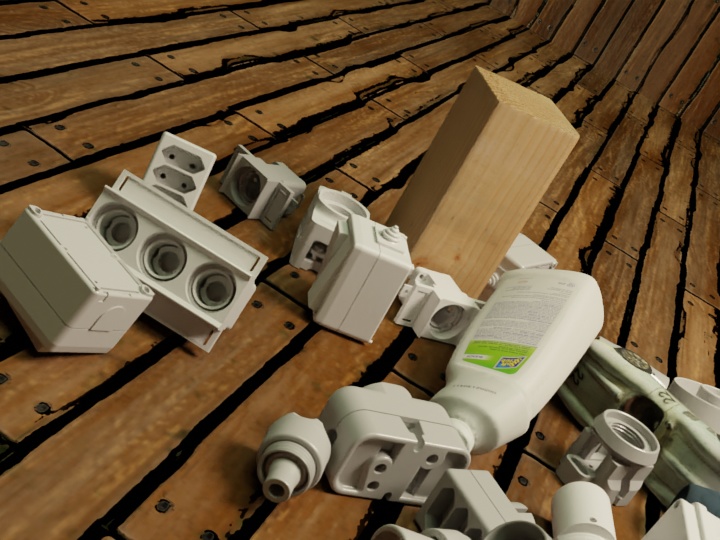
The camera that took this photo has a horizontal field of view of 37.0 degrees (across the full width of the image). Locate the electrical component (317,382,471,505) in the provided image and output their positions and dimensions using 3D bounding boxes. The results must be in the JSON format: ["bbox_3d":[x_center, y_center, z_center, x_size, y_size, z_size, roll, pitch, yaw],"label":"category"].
[{"bbox_3d":[0.019,0.116,0.727,0.095,0.053,0.059,15,27,-30],"label":"electrical component"}]

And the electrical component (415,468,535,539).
[{"bbox_3d":[0.089,0.171,0.705,0.077,0.047,0.065,11,29,-37],"label":"electrical component"}]

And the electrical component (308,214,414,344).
[{"bbox_3d":[0.000,0.000,0.886,0.061,0.096,0.061,22,24,-15],"label":"electrical component"}]

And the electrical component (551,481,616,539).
[{"bbox_3d":[0.157,0.189,0.751,0.043,0.043,0.081,27,23,-5],"label":"electrical component"}]

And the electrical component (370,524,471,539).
[{"bbox_3d":[0.037,0.176,0.640,0.055,0.045,0.045,14,28,-33],"label":"electrical component"}]

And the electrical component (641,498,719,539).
[{"bbox_3d":[0.224,0.218,0.725,0.057,0.078,0.113,32,23,-2],"label":"electrical component"}]

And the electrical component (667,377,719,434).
[{"bbox_3d":[0.337,0.148,1.042,0.099,0.064,0.099,21,11,-5],"label":"electrical component"}]

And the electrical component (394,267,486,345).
[{"bbox_3d":[0.069,0.031,0.971,0.081,0.042,0.063,16,25,-30],"label":"electrical component"}]

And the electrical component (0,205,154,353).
[{"bbox_3d":[-0.194,0.006,0.693,0.096,0.061,0.062,46,14,21],"label":"electrical component"}]

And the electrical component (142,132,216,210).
[{"bbox_3d":[-0.158,-0.073,0.904,0.047,0.065,0.077,24,-5,-12],"label":"electrical component"}]

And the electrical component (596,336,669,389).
[{"bbox_3d":[0.249,0.104,1.018,0.077,0.043,0.079,32,12,5],"label":"electrical component"}]

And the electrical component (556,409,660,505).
[{"bbox_3d":[0.203,0.150,0.865,0.078,0.057,0.058,10,30,-38],"label":"electrical component"}]

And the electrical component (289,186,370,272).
[{"bbox_3d":[-0.026,-0.036,0.979,0.050,0.055,0.089,26,24,-9],"label":"electrical component"}]

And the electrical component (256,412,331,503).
[{"bbox_3d":[-0.044,0.119,0.664,0.043,0.043,0.062,29,25,-1],"label":"electrical component"}]

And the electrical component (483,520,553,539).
[{"bbox_3d":[0.093,0.201,0.630,0.044,0.077,0.079,8,47,43],"label":"electrical component"}]

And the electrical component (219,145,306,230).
[{"bbox_3d":[-0.089,-0.077,1.011,0.081,0.042,0.064,43,23,27],"label":"electrical component"}]

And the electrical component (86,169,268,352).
[{"bbox_3d":[-0.137,-0.005,0.774,0.121,0.078,0.063,31,-6,5],"label":"electrical component"}]

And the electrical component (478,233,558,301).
[{"bbox_3d":[0.144,0.001,1.090,0.061,0.061,0.096,41,26,24],"label":"electrical component"}]
